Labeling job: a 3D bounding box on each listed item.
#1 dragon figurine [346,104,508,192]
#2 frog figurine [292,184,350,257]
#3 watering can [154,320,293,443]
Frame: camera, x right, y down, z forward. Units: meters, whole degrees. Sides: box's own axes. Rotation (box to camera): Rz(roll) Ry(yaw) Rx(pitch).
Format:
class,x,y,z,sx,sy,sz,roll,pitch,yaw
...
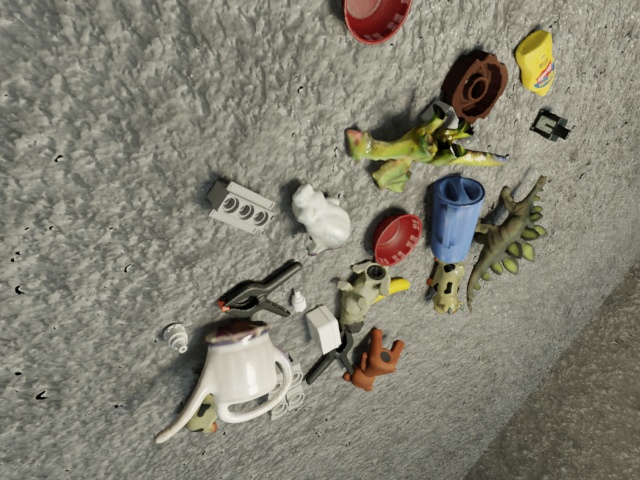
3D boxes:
class,x,y,z,sx,sy,sz,roll,pitch,yaw
dragon figurine,0.235,-0.186,1.210,0.408,0.125,0.239,17,146,-35
frog figurine,0.003,-0.057,1.134,0.140,0.123,0.156,-53,142,-48
watering can,-0.212,0.308,1.164,0.349,0.103,0.224,-9,89,-36
